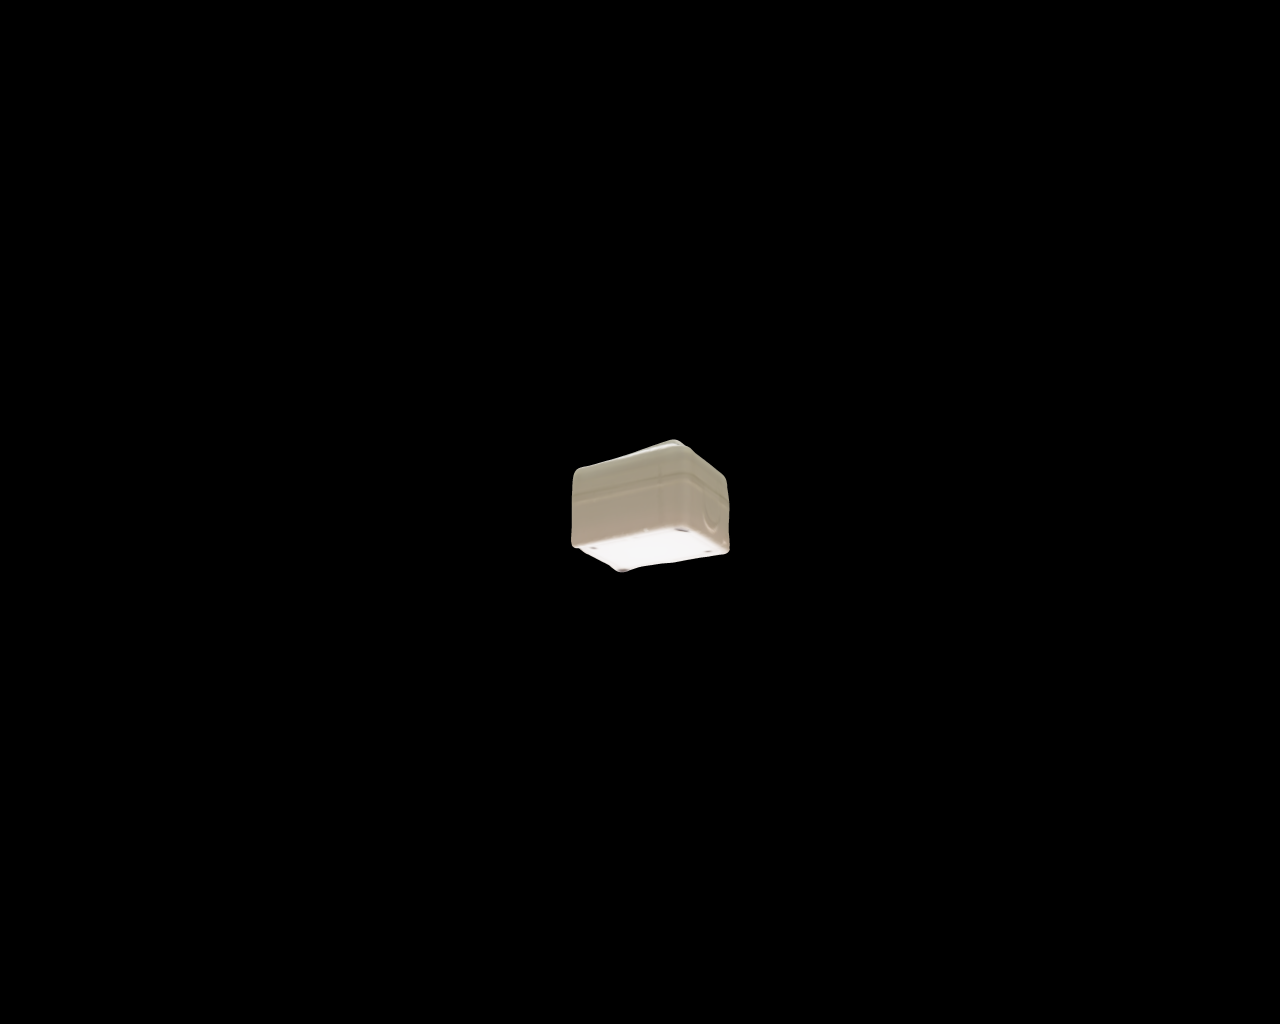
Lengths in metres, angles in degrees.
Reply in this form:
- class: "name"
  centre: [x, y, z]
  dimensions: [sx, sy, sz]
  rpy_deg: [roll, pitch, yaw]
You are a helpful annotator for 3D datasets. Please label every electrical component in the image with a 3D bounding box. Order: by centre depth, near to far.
- class: "electrical component"
  centre: [0.001, -0.003, 0.650]
  dimensions: [0.096, 0.061, 0.061]
  rpy_deg: [-11, -23, 27]
